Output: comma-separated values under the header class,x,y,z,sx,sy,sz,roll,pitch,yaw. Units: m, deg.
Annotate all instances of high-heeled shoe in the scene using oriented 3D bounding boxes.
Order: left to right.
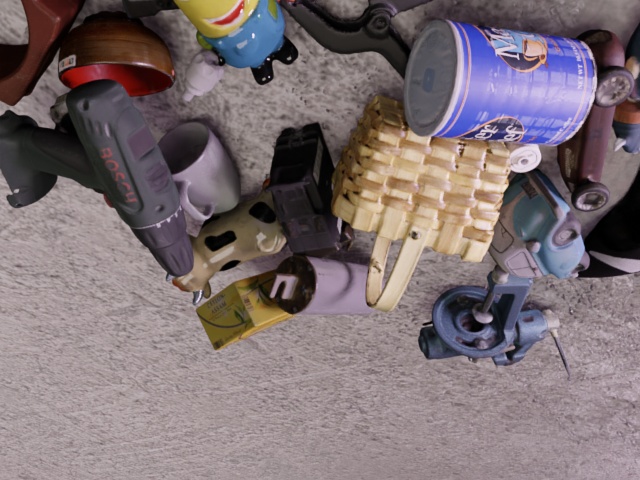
class,x,y,z,sx,sy,sz,roll,pitch,yaw
high-heeled shoe,0.366,-0.045,0.633,0.145,0.086,0.249,35,126,-22

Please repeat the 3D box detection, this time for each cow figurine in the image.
class,x,y,z,sx,sy,sz,roll,pitch,yaw
cow figurine,-0.126,0.008,0.715,0.195,0.127,0.085,-19,128,22

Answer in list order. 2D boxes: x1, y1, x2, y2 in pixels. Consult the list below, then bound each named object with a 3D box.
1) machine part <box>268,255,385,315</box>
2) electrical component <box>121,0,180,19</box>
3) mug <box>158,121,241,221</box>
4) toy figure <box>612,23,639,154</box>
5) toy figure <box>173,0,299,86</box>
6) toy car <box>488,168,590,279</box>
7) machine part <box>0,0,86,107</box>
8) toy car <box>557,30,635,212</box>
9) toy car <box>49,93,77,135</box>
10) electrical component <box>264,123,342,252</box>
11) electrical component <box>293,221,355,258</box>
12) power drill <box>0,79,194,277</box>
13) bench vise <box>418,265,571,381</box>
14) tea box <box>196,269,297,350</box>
class,x,y,z,sx,sy,sz,roll,pitch,yaw
machine part,0.017,0.064,0.740,0.079,0.079,0.243,-28,156,32
electrical component,-0.171,-0.253,0.504,0.119,0.048,0.074,1,136,4
mug,-0.140,-0.071,0.655,0.081,0.109,0.107,-19,145,16
toy figure,0.329,-0.155,0.537,0.064,0.058,0.154,4,142,13
toy figure,-0.088,-0.212,0.466,0.089,0.082,0.180,34,179,29
toy car,0.255,-0.007,0.658,0.103,0.109,0.161,-27,136,15
machine part,-0.345,-0.244,0.508,0.201,0.087,0.201,33,131,-27
toy car,0.277,-0.117,0.560,0.053,0.089,0.201,-6,136,10
toy car,-0.246,-0.099,0.671,0.074,0.056,0.201,-12,133,27
electrical component,-0.014,-0.053,0.645,0.058,0.115,0.134,-6,133,16
electrical component,-0.001,-0.003,0.751,0.102,0.045,0.078,-32,97,30
power drill,-0.252,-0.060,0.591,0.208,0.086,0.231,13,132,24
bench vise,0.261,0.111,0.785,0.224,0.129,0.240,1,141,3
tea box,-0.077,0.088,0.768,0.098,0.068,0.169,-35,167,34
